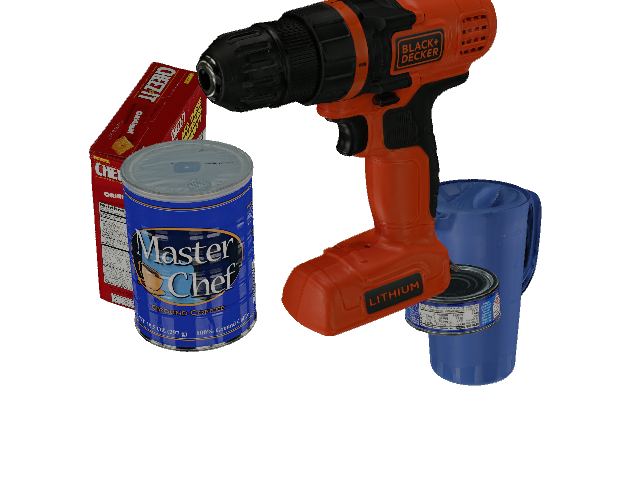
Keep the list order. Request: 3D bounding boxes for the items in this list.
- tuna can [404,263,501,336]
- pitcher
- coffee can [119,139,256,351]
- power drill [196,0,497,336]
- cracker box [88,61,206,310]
[{"bbox_3d":[0.117,0.051,0.948,0.086,0.034,0.086,-4,21,1],"label":"tuna can"},{"bbox_3d":[0.199,0.049,1.332,0.149,0.243,0.145,1,21,10],"label":"pitcher"},{"bbox_3d":[-0.103,0.003,0.857,0.103,0.140,0.103,0,29,0],"label":"coffee can"},{"bbox_3d":[0.017,-0.043,0.595,0.184,0.188,0.057,-18,35,-30],"label":"power drill"},{"bbox_3d":[-0.181,-0.055,1.135,0.072,0.214,0.164,15,45,8],"label":"cracker box"}]
